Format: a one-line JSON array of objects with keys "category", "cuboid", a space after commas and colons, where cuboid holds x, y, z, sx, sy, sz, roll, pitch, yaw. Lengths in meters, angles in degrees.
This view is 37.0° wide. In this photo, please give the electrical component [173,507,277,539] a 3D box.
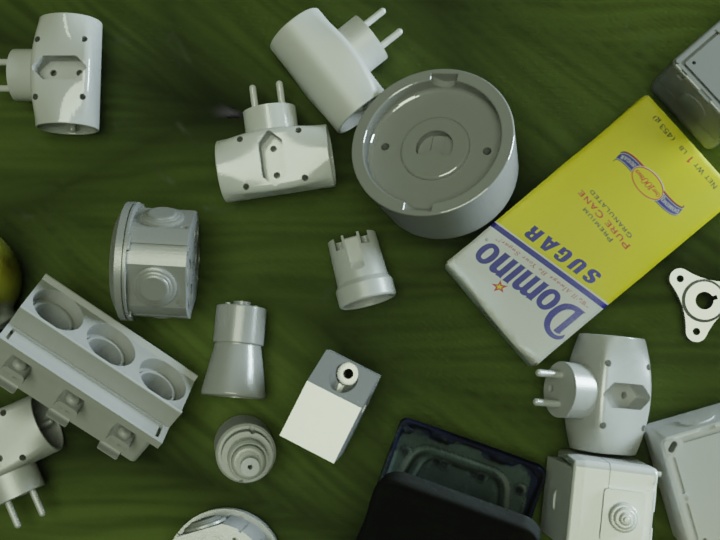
[{"category": "electrical component", "cuboid": [-0.094, 0.202, 0.720, 0.080, 0.051, 0.080, 0, 86, 3]}]

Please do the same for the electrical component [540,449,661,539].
[{"category": "electrical component", "cuboid": [0.152, 0.151, 0.686, 0.061, 0.096, 0.061, 6, 86, 4]}]

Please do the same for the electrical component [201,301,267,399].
[{"category": "electrical component", "cuboid": [-0.084, 0.054, 0.736, 0.044, 0.044, 0.065, 4, 81, 4]}]

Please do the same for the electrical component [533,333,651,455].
[{"category": "electrical component", "cuboid": [0.148, 0.080, 0.709, 0.079, 0.043, 0.077, 7, 86, -24]}]

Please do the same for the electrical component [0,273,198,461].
[{"category": "electrical component", "cuboid": [-0.179, 0.068, 0.713, 0.121, 0.078, 0.063, 36, 116, -12]}]

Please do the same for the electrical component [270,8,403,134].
[{"category": "electrical component", "cuboid": [-0.008, -0.149, 0.743, 0.079, 0.043, 0.077, -38, 85, 0]}]

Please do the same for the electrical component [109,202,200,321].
[{"category": "electrical component", "cuboid": [-0.137, -0.005, 0.724, 0.051, 0.080, 0.080, 3, 86, -2]}]

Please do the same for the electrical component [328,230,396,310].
[{"category": "electrical component", "cuboid": [0.000, 0.000, 0.735, 0.040, 0.040, 0.046, -15, 79, 2]}]

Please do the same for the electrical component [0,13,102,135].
[{"category": "electrical component", "cuboid": [-0.222, -0.137, 0.755, 0.079, 0.043, 0.077, 0, 86, 4]}]

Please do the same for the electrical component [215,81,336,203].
[{"category": "electrical component", "cuboid": [-0.060, -0.091, 0.743, 0.077, 0.043, 0.079, -8, 85, 3]}]

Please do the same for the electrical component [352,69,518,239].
[{"category": "electrical component", "cuboid": [0.055, -0.072, 0.720, 0.108, 0.060, 0.108, -7, 66, 15]}]

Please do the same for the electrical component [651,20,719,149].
[{"category": "electrical component", "cuboid": [0.254, -0.136, 0.721, 0.096, 0.061, 0.061, -40, 85, -8]}]

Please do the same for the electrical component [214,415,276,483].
[{"category": "electrical component", "cuboid": [-0.076, 0.122, 0.715, 0.040, 0.078, 0.040, -1, 93, -10]}]

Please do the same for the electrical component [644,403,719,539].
[{"category": "electrical component", "cuboid": [0.231, 0.141, 0.703, 0.062, 0.061, 0.096, -17, 93, 1]}]

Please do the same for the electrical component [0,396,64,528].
[{"category": "electrical component", "cuboid": [-0.241, 0.136, 0.738, 0.077, 0.043, 0.079, -25, 85, 1]}]
